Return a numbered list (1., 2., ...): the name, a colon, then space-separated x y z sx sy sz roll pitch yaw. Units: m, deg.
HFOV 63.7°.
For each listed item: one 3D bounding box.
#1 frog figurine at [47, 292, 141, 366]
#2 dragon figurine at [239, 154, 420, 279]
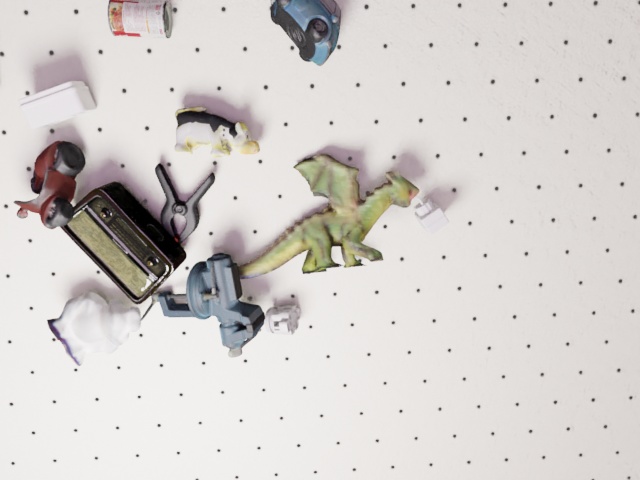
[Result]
1. frog figurine: -0.450 0.168 1.064 0.160 0.137 0.122 -26 -1 -10
2. dragon figurine: 0.003 -0.053 1.063 0.410 0.244 0.122 -6 -5 6
